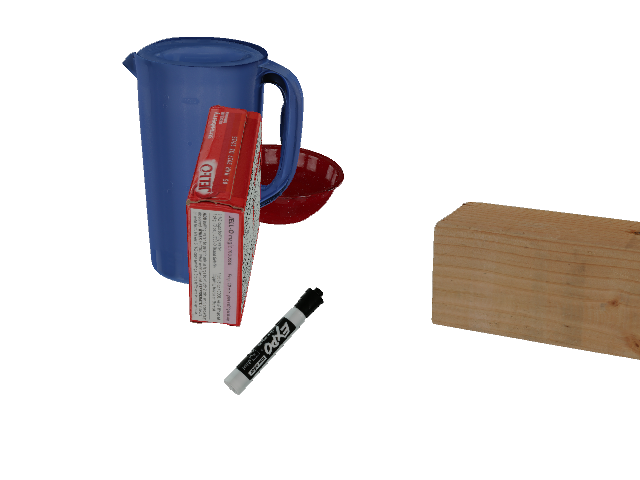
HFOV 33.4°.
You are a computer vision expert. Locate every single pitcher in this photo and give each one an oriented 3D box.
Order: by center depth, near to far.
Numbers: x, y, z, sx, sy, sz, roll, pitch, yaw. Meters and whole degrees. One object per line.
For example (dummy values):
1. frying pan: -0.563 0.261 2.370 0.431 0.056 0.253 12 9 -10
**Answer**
1. pitcher: -0.112 -0.081 1.096 0.144 0.243 0.149 -11 26 -29

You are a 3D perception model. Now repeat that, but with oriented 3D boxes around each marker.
1. marker: -0.040 0.088 0.958 0.121 0.020 0.020 -47 19 -18

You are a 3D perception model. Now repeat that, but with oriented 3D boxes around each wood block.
1. wood block: 0.204 0.030 0.881 0.206 0.090 0.090 8 19 26

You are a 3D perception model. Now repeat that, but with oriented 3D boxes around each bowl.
1. bowl: -0.054 -0.063 1.297 0.162 0.055 0.162 5 26 -3

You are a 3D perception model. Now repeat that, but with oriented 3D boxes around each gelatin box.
1. gelatin box: -0.049 -0.012 0.546 0.030 0.073 0.089 6 -44 1
